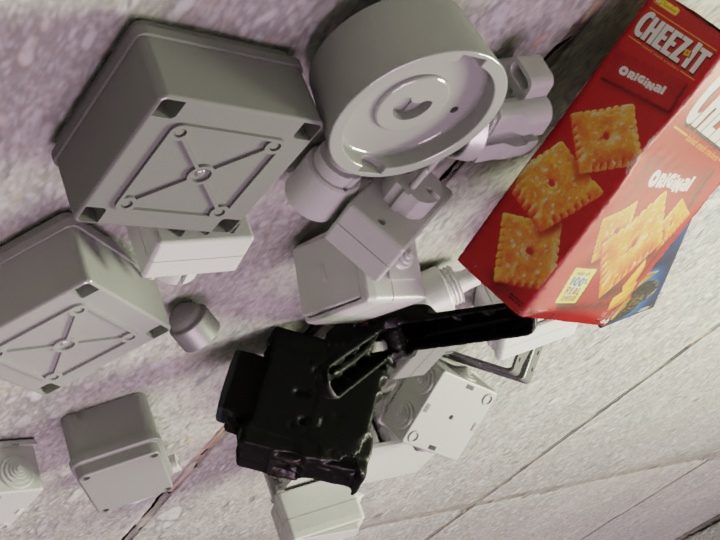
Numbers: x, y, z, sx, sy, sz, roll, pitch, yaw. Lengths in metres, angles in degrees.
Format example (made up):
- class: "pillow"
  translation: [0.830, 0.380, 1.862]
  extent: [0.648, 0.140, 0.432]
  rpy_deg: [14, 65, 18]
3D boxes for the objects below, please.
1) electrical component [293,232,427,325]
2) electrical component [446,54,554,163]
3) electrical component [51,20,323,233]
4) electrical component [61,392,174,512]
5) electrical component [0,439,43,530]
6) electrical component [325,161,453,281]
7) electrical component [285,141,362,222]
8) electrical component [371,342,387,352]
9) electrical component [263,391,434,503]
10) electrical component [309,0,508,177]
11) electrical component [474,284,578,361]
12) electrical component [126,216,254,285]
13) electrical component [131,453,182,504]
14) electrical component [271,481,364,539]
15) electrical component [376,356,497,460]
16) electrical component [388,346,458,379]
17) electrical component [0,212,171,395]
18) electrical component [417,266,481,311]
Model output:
- class: "electrical component"
  translation: [0.000, 0.000, 0.775]
  extent: [0.061, 0.061, 0.096]
  rpy_deg: [-1, 167, -37]
- class: "electrical component"
  translation: [0.080, -0.100, 0.684]
  extent: [0.057, 0.058, 0.078]
  rpy_deg: [-13, 153, -26]
- class: "electrical component"
  translation: [-0.096, -0.074, 0.594]
  extent: [0.109, 0.056, 0.109]
  rpy_deg: [3, 144, -42]
- class: "electrical component"
  translation: [-0.213, 0.164, 0.952]
  extent: [0.078, 0.057, 0.113]
  rpy_deg: [-17, 154, -11]
- class: "electrical component"
  translation: [-0.328, 0.187, 0.914]
  extent: [0.100, 0.048, 0.100]
  rpy_deg: [3, 144, -42]
- class: "electrical component"
  translation: [0.029, -0.048, 0.711]
  extent: [0.075, 0.047, 0.083]
  rpy_deg: [-50, 179, 43]
- class: "electrical component"
  translation: [-0.017, -0.065, 0.693]
  extent: [0.040, 0.040, 0.078]
  rpy_deg: [0, 145, -39]
- class: "electrical component"
  translation: [-0.003, 0.065, 0.951]
  extent: [0.040, 0.040, 0.078]
  rpy_deg: [-30, 153, 14]
- class: "electrical component"
  translation: [-0.004, 0.184, 1.155]
  extent: [0.186, 0.060, 0.105]
  rpy_deg: [-5, 149, -32]
- class: "electrical component"
  translation: [0.023, -0.110, 0.615]
  extent: [0.108, 0.060, 0.108]
  rpy_deg: [-18, 154, -9]
- class: "electrical component"
  translation: [0.148, 0.037, 0.994]
  extent: [0.096, 0.061, 0.061]
  rpy_deg: [-19, 154, -8]
- class: "electrical component"
  translation: [-0.117, -0.016, 0.698]
  extent: [0.066, 0.047, 0.076]
  rpy_deg: [-5, 149, -32]
- class: "electrical component"
  translation: [-0.204, 0.197, 1.038]
  extent: [0.062, 0.043, 0.043]
  rpy_deg: [-22, 154, -4]
- class: "electrical component"
  translation: [-0.038, 0.256, 1.121]
  extent: [0.096, 0.061, 0.061]
  rpy_deg: [-13, 153, -19]
- class: "electrical component"
  translation: [0.079, 0.137, 1.083]
  extent: [0.100, 0.048, 0.099]
  rpy_deg: [25, 98, -38]
- class: "electrical component"
  translation: [0.065, 0.061, 0.990]
  extent: [0.077, 0.047, 0.065]
  rpy_deg: [-5, 149, -32]
- class: "electrical component"
  translation: [-0.198, 0.025, 0.701]
  extent: [0.109, 0.056, 0.108]
  rpy_deg: [-27, 154, 9]
- class: "electrical component"
  translation: [0.071, 0.016, 0.915]
  extent: [0.062, 0.043, 0.043]
  rpy_deg: [-23, 154, -3]
